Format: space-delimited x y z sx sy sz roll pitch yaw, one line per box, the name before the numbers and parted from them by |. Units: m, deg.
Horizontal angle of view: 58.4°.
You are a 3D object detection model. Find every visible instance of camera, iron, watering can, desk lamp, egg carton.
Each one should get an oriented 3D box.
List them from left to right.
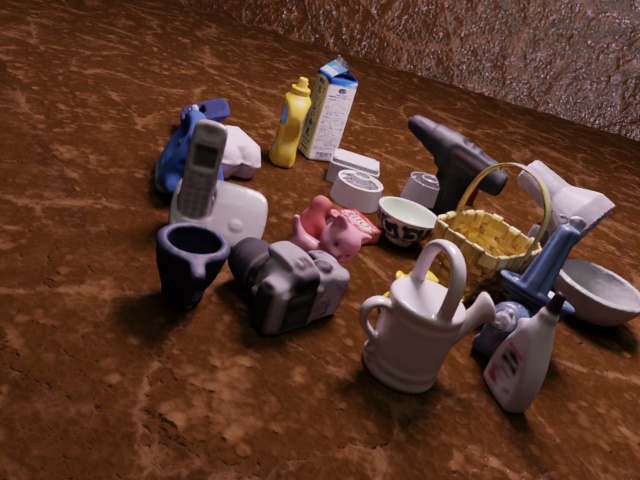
iron | -0.232 -0.174 1.036 0.119 0.141 0.257 6 29 -23
egg carton | -0.187 -0.181 1.159 0.107 0.069 0.150 -5 35 -38
camera | -0.050 0.043 0.790 0.144 0.101 0.136 -11 39 -45
watering can | 0.137 0.088 0.722 0.173 0.194 0.100 -5 35 -39
desk lamp | 0.426 -0.032 1.110 0.202 0.213 0.118 35 31 29

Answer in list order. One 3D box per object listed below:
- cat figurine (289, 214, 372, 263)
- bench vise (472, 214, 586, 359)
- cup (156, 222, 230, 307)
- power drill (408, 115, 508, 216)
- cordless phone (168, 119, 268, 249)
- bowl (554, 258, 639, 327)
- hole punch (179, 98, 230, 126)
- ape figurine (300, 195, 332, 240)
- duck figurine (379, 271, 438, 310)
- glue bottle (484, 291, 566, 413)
cat figurine | 0.008 0.003 0.884 0.127 0.118 0.067 22 27 8
bench vise | 0.322 0.077 0.833 0.121 0.220 0.208 25 27 12
cup | -0.164 0.044 0.722 0.092 0.095 0.117 6 29 -23
power drill | 0.252 -0.121 1.172 0.229 0.208 0.076 26 28 15
cordless phone | -0.144 -0.081 0.870 0.148 0.185 0.094 11 28 -15
bowl | 0.497 0.106 1.050 0.167 0.075 0.167 15 27 -8
hole punch | -0.253 -0.265 1.249 0.101 0.091 0.108 6 30 -24
ape figurine | -0.004 -0.032 0.970 0.076 0.092 0.077 -3 34 -37
duck figurine | 0.148 0.085 0.854 0.104 0.086 0.078 26 28 14
glue bottle | 0.270 0.137 0.738 0.037 0.173 0.078 7 29 -21
